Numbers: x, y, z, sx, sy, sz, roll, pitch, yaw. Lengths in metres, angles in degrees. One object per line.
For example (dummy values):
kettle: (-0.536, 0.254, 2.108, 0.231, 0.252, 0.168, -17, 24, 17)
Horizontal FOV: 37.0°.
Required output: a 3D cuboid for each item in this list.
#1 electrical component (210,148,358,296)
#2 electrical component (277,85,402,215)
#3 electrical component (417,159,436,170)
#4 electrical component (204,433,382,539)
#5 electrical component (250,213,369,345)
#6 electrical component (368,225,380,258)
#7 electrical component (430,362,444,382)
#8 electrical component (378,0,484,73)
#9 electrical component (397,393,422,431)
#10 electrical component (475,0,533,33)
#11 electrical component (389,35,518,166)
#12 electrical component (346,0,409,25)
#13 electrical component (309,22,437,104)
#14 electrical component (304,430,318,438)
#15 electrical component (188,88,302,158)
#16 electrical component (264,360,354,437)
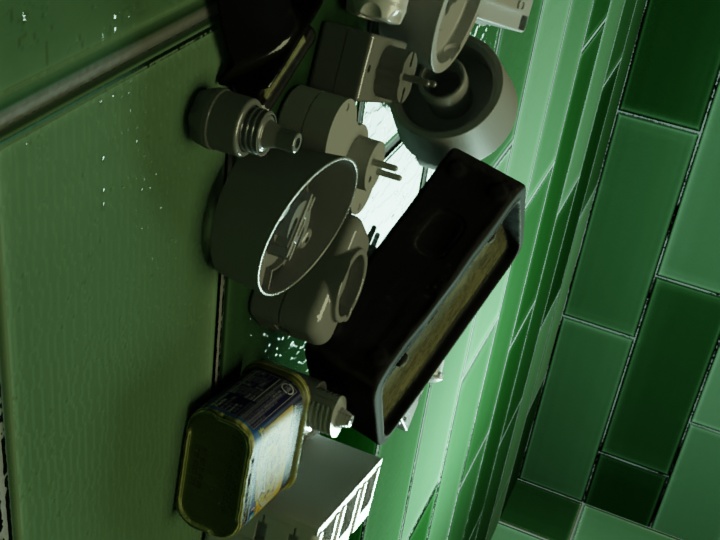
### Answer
electrical component: (-0.050, -0.033, 0.682, 0.099, 0.064, 0.099, 19, 90, -75)
electrical component: (-0.005, -0.078, 0.763, 0.138, 0.074, 0.052, 56, 54, -71)
electrical component: (0.090, -0.127, 1.034, 0.138, 0.074, 0.052, 38, 71, -73)
electrical component: (-0.052, 0.192, 0.878, 0.150, 0.089, 0.061, -30, 135, -67)
electrical component: (-0.032, 0.003, 0.790, 0.053, 0.059, 0.095, 66, 44, -67)
electrical component: (0.000, 0.000, 0.926, 0.077, 0.043, 0.079, 60, 51, -70)
electrical component: (0.084, 0.107, 1.335, 0.048, 0.048, 0.062, 20, 82, -74)
electrical component: (0.053, -0.213, 0.826, 0.108, 0.060, 0.108, -57, 164, -27)
electrical component: (0.042, 0.126, 1.200, 0.099, 0.048, 0.099, 68, 43, -67)
electrical component: (0.112, -0.270, 0.933, 0.109, 0.056, 0.108, -5, 113, -56)
electrical component: (0.075, -0.148, 0.906, 0.108, 0.108, 0.060, -68, 158, -12)
electrical component: (0.016, -0.206, 0.752, 0.043, 0.043, 0.062, -14, 120, -72)
electrical component: (0.017, -0.141, 0.764, 0.083, 0.076, 0.047, -22, 128, -70)
electrical component: (-0.046, 0.127, 0.929, 0.061, 0.035, 0.035, 24, 84, -76)
electrical component: (-0.062, -0.078, 0.593, 0.035, 0.061, 0.035, 18, 90, -74)
electrical component: (-0.043, 0.102, 0.824, 0.043, 0.081, 0.043, 18, 90, -74)
